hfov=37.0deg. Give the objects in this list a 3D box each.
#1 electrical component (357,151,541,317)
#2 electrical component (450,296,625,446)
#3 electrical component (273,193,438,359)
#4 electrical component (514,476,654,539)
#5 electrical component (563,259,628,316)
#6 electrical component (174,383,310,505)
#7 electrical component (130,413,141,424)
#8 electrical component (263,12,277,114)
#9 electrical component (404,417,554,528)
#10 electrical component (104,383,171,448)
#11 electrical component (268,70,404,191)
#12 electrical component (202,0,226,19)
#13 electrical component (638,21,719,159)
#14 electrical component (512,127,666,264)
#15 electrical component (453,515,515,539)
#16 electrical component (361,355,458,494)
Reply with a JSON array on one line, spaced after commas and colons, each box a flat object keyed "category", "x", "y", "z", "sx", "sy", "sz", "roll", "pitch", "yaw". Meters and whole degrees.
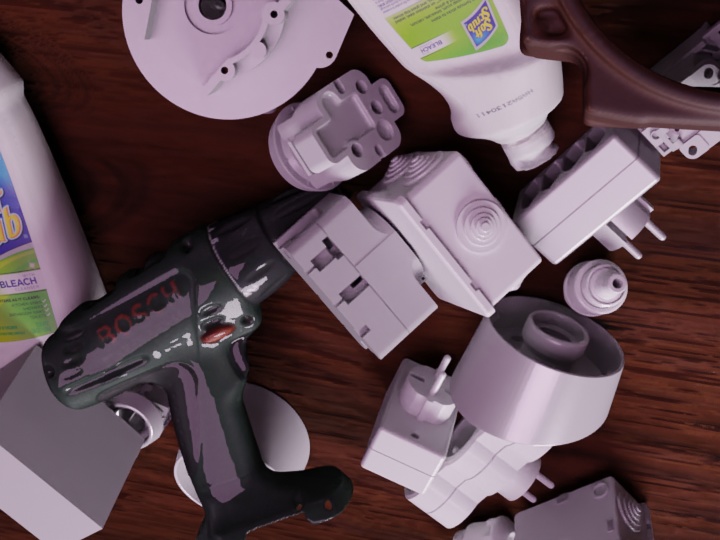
[{"category": "electrical component", "x": 0.053, "y": -0.025, "z": 0.643, "sx": 0.048, "sy": 0.100, "sz": 0.099, "roll": -42, "pitch": 104, "yaw": -7}, {"category": "electrical component", "x": 0.113, "y": 0.062, "z": 0.675, "sx": 0.099, "sy": 0.099, "sz": 0.064, "roll": 20, "pitch": 116, "yaw": 4}, {"category": "electrical component", "x": 0.000, "y": 0.000, "z": 0.654, "sx": 0.056, "sy": 0.050, "sz": 0.089, "roll": -42, "pitch": 105, "yaw": -7}, {"category": "electrical component", "x": 0.154, "y": 0.200, "z": 0.744, "sx": 0.100, "sy": 0.099, "sz": 0.048, "roll": -30, "pitch": 121, "yaw": 28}, {"category": "electrical component", "x": 0.147, "y": 0.010, "z": 0.655, "sx": 0.035, "sy": 0.061, "sz": 0.035, "roll": 0, "pitch": 86, "yaw": -5}, {"category": "electrical component", "x": -0.090, "y": 0.141, "z": 0.812, "sx": 0.099, "sy": 0.064, "sz": 0.099, "roll": 8, "pitch": 135, "yaw": 8}, {"category": "electrical component", "x": -0.216, "y": 0.133, "z": 0.821, "sx": 0.083, "sy": 0.075, "sz": 0.047, "roll": 28, "pitch": 123, "yaw": -2}, {"category": "electrical component", "x": -0.054, "y": -0.125, "z": 0.644, "sx": 0.043, "sy": 0.043, "sz": 0.062, "roll": 18, "pitch": 124, "yaw": 5}, {"category": "electrical component", "x": 0.100, "y": 0.134, "z": 0.747, "sx": 0.074, "sy": 0.052, "sz": 0.138, "roll": 37, "pitch": 122, "yaw": -8}, {"category": "electrical component", "x": -0.163, "y": 0.100, "z": 0.799, "sx": 0.066, "sy": 0.055, "sz": 0.048, "roll": 24, "pitch": 123, "yaw": 1}, {"category": "electrical component", "x": -0.018, "y": -0.080, "z": 0.645, "sx": 0.057, "sy": 0.078, "sz": 0.058, "roll": -22, "pitch": 104, "yaw": 47}, {"category": "electrical component", "x": -0.102, "y": -0.134, "z": 0.641, "sx": 0.048, "sy": 0.062, "sz": 0.048, "roll": 7, "pitch": 121, "yaw": 12}, {"category": "electrical component", "x": 0.184, "y": -0.096, "z": 0.583, "sx": 0.042, "sy": 0.063, "sz": 0.081, "roll": 42, "pitch": 121, "yaw": -12}, {"category": "electrical component", "x": 0.147, "y": -0.037, "z": 0.637, "sx": 0.076, "sy": 0.047, "sz": 0.083, "roll": 41, "pitch": 122, "yaw": -10}, {"category": "electrical component", "x": 0.087, "y": 0.210, "z": 0.801, "sx": 0.062, "sy": 0.048, "sz": 0.048, "roll": -15, "pitch": 115, "yaw": 31}, {"category": "electrical component", "x": 0.043, "y": 0.090, "z": 0.719, "sx": 0.047, "sy": 0.083, "sz": 0.075, "roll": 25, "pitch": 123, "yaw": 1}]
